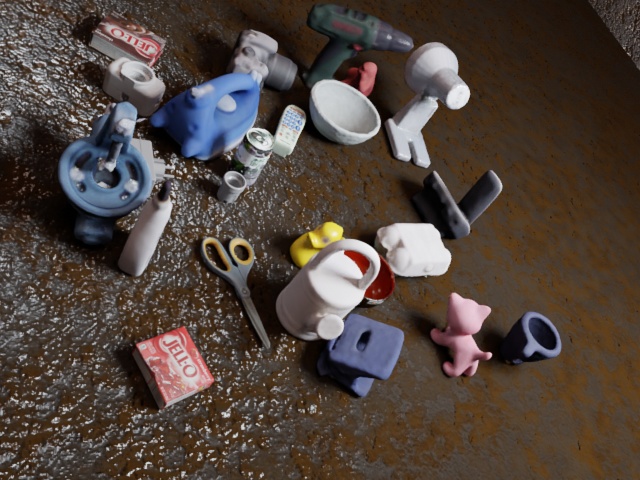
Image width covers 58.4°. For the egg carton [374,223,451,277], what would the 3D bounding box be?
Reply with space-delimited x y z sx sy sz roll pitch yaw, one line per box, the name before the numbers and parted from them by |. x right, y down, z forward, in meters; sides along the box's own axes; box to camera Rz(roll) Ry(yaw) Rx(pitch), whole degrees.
egg carton | 0.177 0.022 1.092 0.151 0.069 0.107 -1 57 -35

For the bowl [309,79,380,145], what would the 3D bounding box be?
bowl | 0.041 -0.260 1.228 0.168 0.074 0.167 18 47 -21

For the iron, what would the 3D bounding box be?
iron | -0.171 -0.248 1.026 0.118 0.141 0.259 44 44 5

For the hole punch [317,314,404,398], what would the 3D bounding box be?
hole punch | 0.063 0.170 0.880 0.101 0.091 0.109 36 44 -4

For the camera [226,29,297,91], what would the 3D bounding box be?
camera | -0.116 -0.359 1.184 0.137 0.100 0.143 19 47 -21

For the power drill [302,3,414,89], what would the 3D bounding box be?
power drill | 0.060 -0.413 1.268 0.230 0.208 0.075 23 46 -17

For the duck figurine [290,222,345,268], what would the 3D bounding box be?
duck figurine | 0.009 0.004 0.983 0.105 0.086 0.077 -6 59 -37

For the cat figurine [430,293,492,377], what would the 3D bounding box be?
cat figurine | 0.255 0.160 0.998 0.067 0.117 0.127 0 56 -34

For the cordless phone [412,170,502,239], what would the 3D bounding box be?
cordless phone | 0.291 -0.100 1.185 0.094 0.184 0.147 -10 62 -39

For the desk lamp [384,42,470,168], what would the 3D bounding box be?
desk lamp | 0.247 -0.313 1.309 0.118 0.213 0.203 10 51 -27

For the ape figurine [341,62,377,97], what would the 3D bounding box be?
ape figurine | 0.101 -0.383 1.356 0.076 0.092 0.077 16 48 -23

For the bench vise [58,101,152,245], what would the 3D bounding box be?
bench vise | -0.298 -0.129 0.786 0.122 0.219 0.207 -5 59 -37

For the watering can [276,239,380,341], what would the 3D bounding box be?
watering can | 0.019 0.072 0.855 0.101 0.193 0.172 7 52 -30

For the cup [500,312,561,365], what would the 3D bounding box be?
cup | 0.378 0.200 1.064 0.091 0.094 0.118 49 44 10

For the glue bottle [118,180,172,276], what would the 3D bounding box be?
glue bottle | -0.229 -0.024 0.782 0.037 0.173 0.078 28 45 -12
